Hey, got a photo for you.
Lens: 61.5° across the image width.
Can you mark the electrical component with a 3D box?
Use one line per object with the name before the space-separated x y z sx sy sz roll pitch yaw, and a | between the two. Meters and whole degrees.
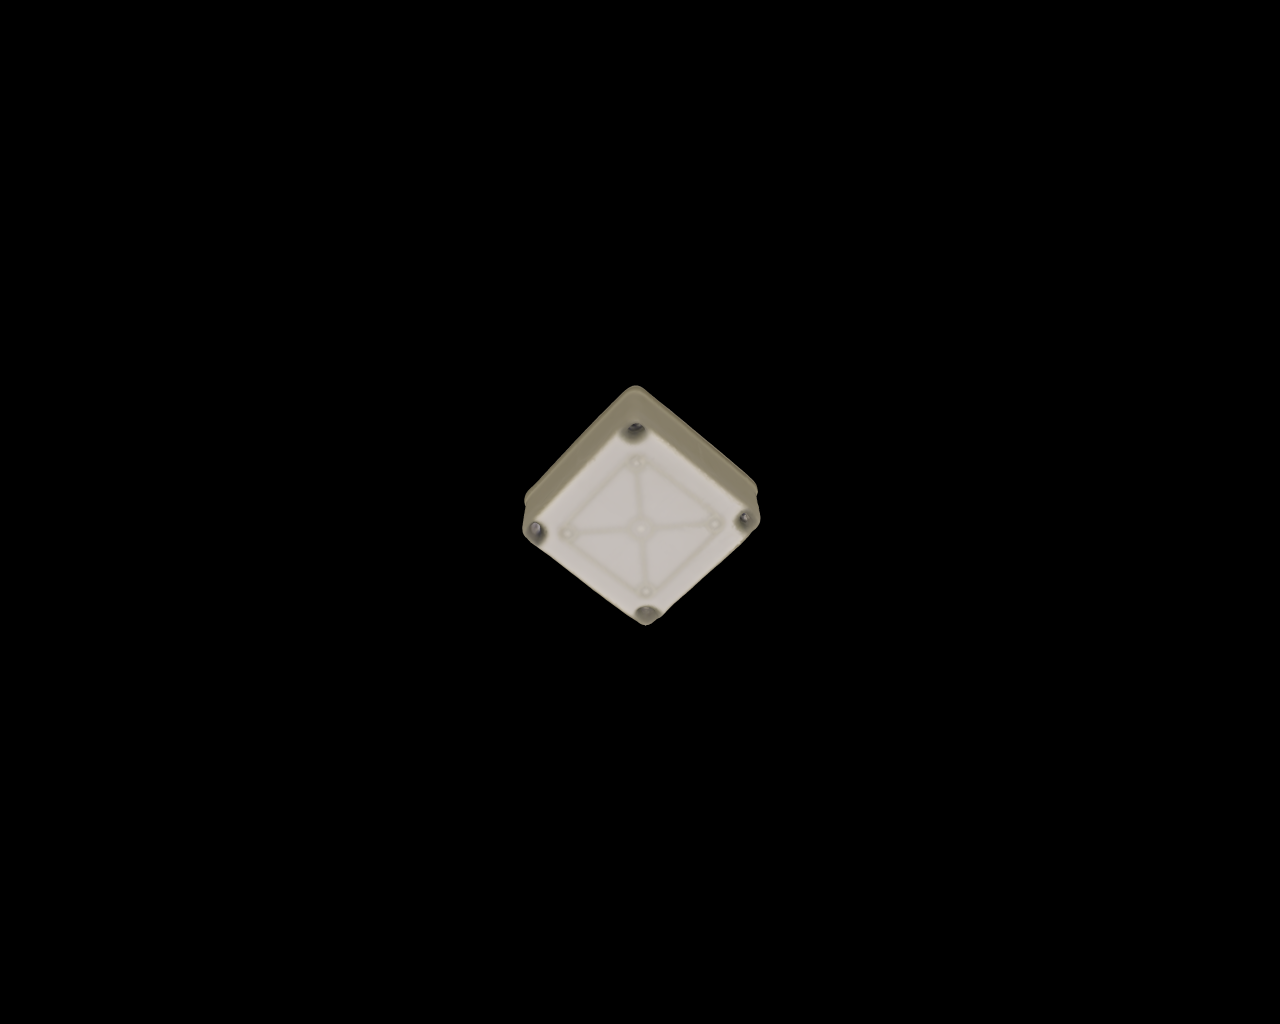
electrical component | 0.001 -0.003 0.650 0.108 0.108 0.056 38 22 -18
